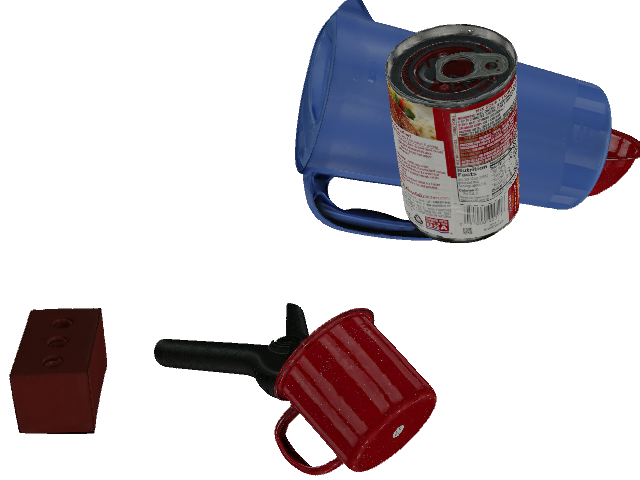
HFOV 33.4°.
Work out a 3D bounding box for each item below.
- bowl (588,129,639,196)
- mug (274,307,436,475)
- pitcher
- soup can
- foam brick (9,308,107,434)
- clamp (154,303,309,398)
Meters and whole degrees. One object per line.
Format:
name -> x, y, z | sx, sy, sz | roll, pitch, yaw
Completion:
bowl -> 0.262, -0.088, 1.150 | 0.162, 0.055, 0.162 | 6, 22, -2
mug -> 0.019, 0.117, 0.758 | 0.082, 0.117, 0.093 | 46, -1, 25
pitcher -> 0.103, -0.088, 0.869 | 0.242, 0.149, 0.145 | 11, 40, -10
soup can -> 0.075, -0.056, 0.582 | 0.068, 0.068, 0.102 | 0, -44, 13
foam brick -> -0.180, 0.090, 0.741 | 0.053, 0.051, 0.078 | -1, 31, -4
clamp -> -0.025, 0.102, 0.960 | 0.210, 0.036, 0.164 | 13, 23, 43
